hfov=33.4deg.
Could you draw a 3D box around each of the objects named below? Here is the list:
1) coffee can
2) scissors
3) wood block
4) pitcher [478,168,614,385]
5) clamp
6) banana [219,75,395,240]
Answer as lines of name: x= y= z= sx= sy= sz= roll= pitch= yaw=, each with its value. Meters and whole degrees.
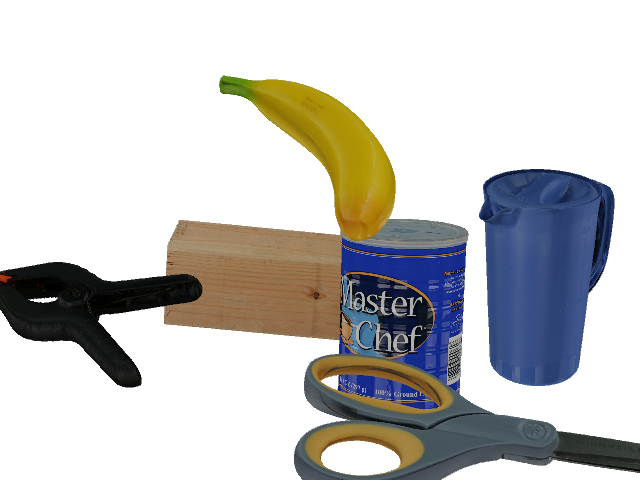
coffee can: x=0.066 y=0.059 z=0.869 sx=0.103 sy=0.140 sz=0.103 roll=1 pitch=10 yaw=0
scissors: x=0.077 y=0.094 z=0.450 sx=0.202 sy=0.016 sz=0.096 roll=16 pitch=34 yaw=23
wood block: x=-0.056 y=0.042 z=1.130 sx=0.206 sy=0.091 sz=0.090 roll=6 pitch=19 yaw=0
pitcher: x=0.267 y=0.042 z=1.267 sx=0.149 sy=0.243 sz=0.144 roll=4 pitch=24 yaw=14
clamp: x=-0.183 y=0.050 z=0.859 sx=0.172 sy=0.039 sz=0.120 roll=20 pitch=38 yaw=21
banana: x=0.004 y=-0.054 z=0.657 sx=0.069 sy=0.037 sz=0.198 roll=-15 pitch=36 yaw=-22
